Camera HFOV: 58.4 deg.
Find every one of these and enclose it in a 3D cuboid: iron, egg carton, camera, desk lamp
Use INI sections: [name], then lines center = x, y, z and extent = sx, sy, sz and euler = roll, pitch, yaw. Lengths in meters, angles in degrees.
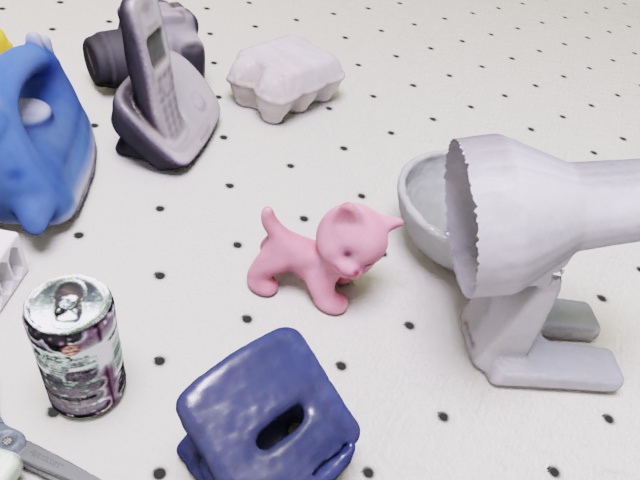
[iron]
center = -0.286, -0.125, 0.556
extent = 0.119, 0.141, 0.258
euler = 4, 44, -9
[egg carton]
center = -0.044, -0.217, 0.762
extent = 0.107, 0.069, 0.151
euler = 35, 48, 22
[camera]
center = -0.232, -0.255, 0.733
extent = 0.137, 0.101, 0.142
euler = -22, 53, -31
[desk lamp]
center = 0.182, 0.018, 0.464
extent = 0.203, 0.213, 0.118
euler = 5, 44, -8

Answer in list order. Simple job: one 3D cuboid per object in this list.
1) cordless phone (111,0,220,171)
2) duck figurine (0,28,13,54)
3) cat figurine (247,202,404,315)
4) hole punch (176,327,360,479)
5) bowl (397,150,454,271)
[cordless phone]
center = -0.164, -0.183, 0.614
extent = 0.094, 0.185, 0.147
euler = 13, 43, 0
[duck figurine]
center = -0.375, -0.202, 0.656
extent = 0.078, 0.086, 0.104
euler = -10, 48, -23
[cat figurine]
center = 0.005, 0.002, 0.510
extent = 0.127, 0.118, 0.067
euler = 13, 43, 1
[hole punch]
center = -0.031, 0.128, 0.389
extent = 0.109, 0.091, 0.101
euler = -30, 57, -36
[bowl]
center = 0.154, -0.017, 0.596
extent = 0.167, 0.075, 0.167
euler = 7, 43, -6
